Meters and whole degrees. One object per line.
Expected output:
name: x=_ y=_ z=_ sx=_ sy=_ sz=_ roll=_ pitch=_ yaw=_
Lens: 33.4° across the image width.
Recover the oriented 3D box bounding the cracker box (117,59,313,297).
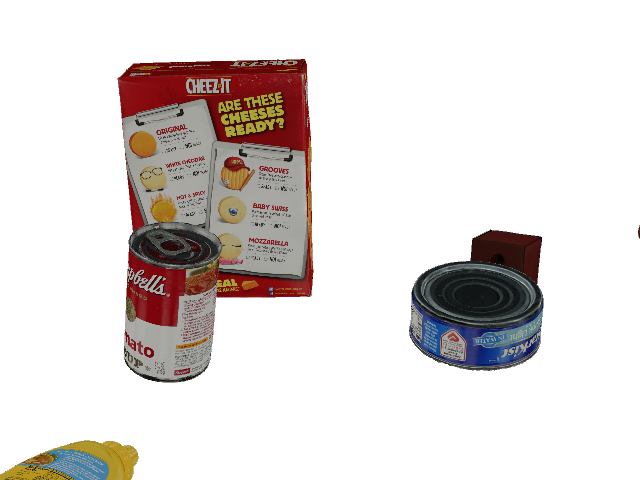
cracker box: x=-0.090 y=-0.055 z=0.981 sx=0.164 sy=0.214 sz=0.072 roll=-1 pitch=22 yaw=2

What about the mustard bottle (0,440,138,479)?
mustard bottle: x=-0.212 y=0.205 z=0.853 sx=0.096 sy=0.058 sz=0.191 roll=7 pitch=15 yaw=29

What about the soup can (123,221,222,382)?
soup can: x=-0.111 y=0.046 z=0.797 sx=0.068 sy=0.102 sz=0.068 roll=6 pitch=27 yaw=-4

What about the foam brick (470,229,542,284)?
foam brick: x=0.169 y=0.034 z=0.984 sx=0.053 sy=0.078 sz=0.051 roll=9 pitch=15 yaw=27

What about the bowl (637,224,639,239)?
bowl: x=0.422 y=0.020 z=1.146 sx=0.162 sy=0.055 sz=0.162 roll=-1 pitch=25 yaw=0

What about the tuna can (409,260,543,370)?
tuna can: x=0.101 y=0.047 z=0.692 sx=0.086 sy=0.034 sz=0.086 roll=0 pitch=27 yaw=0
